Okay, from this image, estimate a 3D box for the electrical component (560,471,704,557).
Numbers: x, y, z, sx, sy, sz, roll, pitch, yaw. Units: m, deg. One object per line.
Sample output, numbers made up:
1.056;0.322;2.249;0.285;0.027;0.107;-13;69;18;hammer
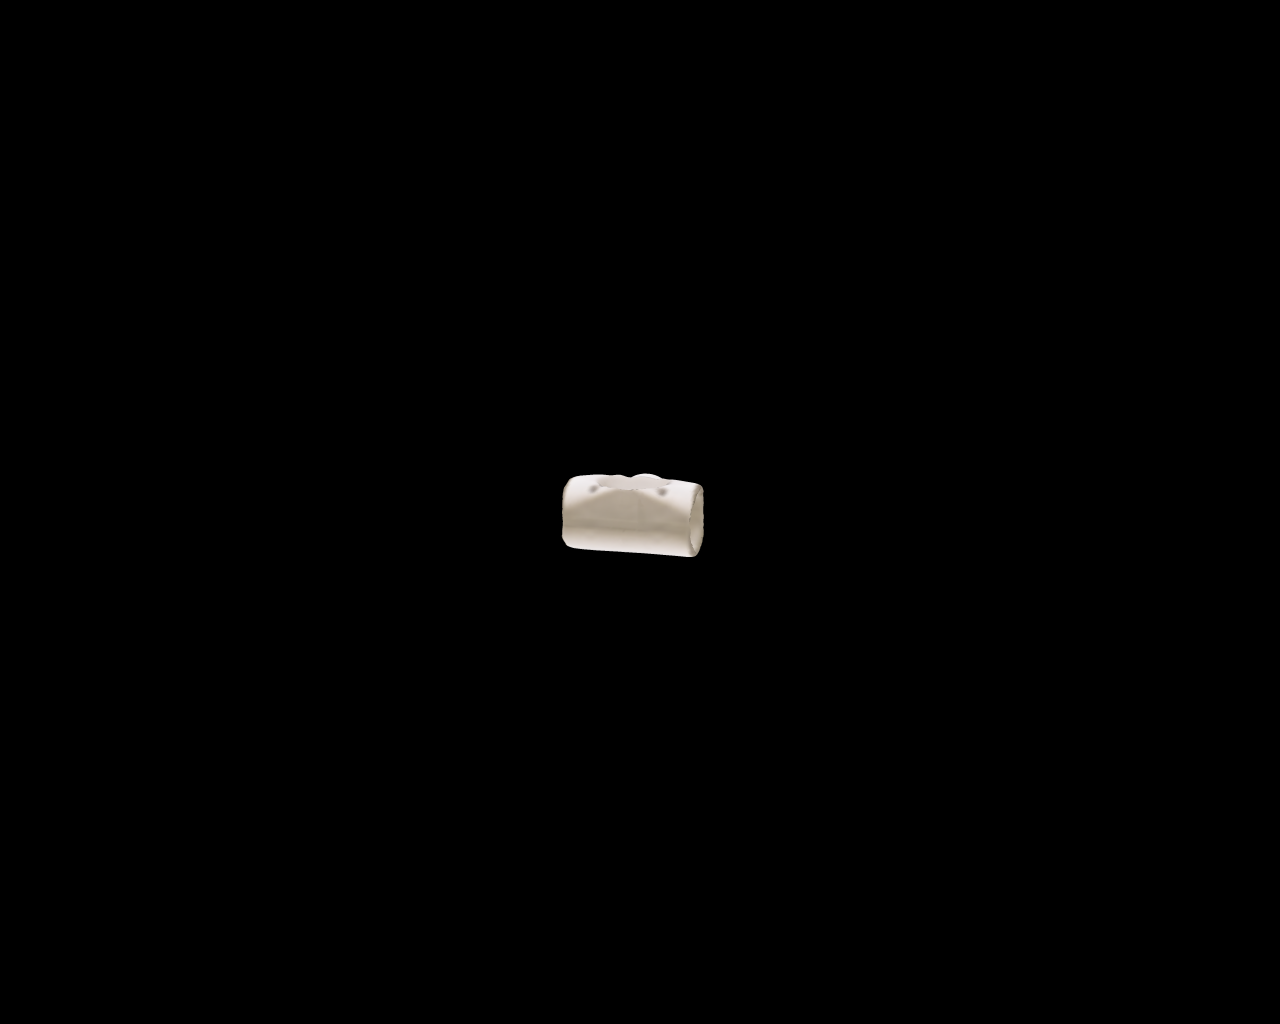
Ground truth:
0.001;-0.003;0.650;0.077;0.044;0.079;4;16;14;electrical component
